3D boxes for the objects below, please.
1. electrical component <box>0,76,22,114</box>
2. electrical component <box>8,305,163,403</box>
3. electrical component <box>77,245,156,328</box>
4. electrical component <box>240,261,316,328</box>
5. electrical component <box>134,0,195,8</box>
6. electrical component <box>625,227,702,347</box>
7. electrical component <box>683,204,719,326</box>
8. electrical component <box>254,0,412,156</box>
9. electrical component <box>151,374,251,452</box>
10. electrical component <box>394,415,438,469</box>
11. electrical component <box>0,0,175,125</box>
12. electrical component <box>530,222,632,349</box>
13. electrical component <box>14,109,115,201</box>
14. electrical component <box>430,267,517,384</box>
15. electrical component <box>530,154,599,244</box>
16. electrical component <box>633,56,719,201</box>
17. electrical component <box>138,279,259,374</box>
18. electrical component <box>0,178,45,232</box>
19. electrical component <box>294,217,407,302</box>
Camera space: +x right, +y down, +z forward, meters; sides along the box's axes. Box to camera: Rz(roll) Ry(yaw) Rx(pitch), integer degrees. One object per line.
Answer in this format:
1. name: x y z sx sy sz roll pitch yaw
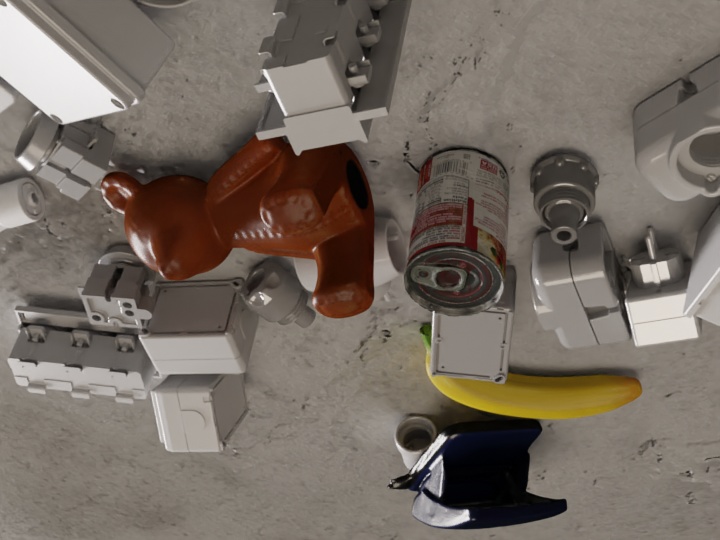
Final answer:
1. electrical component: -0.286 -0.140 0.733 0.100 0.048 0.100 -25 128 33
2. electrical component: -0.243 0.075 0.956 0.121 0.063 0.078 6 138 5
3. electrical component: -0.196 0.013 0.883 0.066 0.055 0.048 4 138 6
4. electrical component: -0.063 0.025 0.879 0.043 0.043 0.062 -27 128 35
5. electrical component: -0.119 -0.206 0.632 0.099 0.064 0.099 17 147 11
6. electrical component: 0.221 0.007 0.793 0.047 0.065 0.076 -11 106 22
7. electrical component: 0.266 -0.015 0.729 0.048 0.099 0.099 24 138 3
8. electrical component: -0.018 -0.133 0.633 0.079 0.121 0.063 -8 133 19
9. electrical component: -0.140 0.115 0.963 0.061 0.096 0.061 -3 108 14
10. electrical component: 0.055 0.166 1.018 0.040 0.040 0.046 0 143 11
11. electrical component: -0.190 -0.149 0.672 0.109 0.056 0.109 1 145 51
12. electrical component: 0.165 0.014 0.813 0.059 0.053 0.095 -11 135 22
13. electrical component: -0.216 -0.087 0.783 0.055 0.048 0.066 28 136 -30
14. electrical component: 0.090 0.034 0.852 0.062 0.061 0.096 5 131 7
15. electrical component: 0.142 -0.046 0.745 0.048 0.062 0.048 6 139 5
16. electrical component: 0.224 -0.089 0.682 0.054 0.059 0.095 36 132 -27
17. electrical component: -0.140 0.051 0.909 0.096 0.061 0.061 -2 137 13
18. electrical component: -0.282 -0.049 0.842 0.065 0.044 0.044 -13 134 18
19. electrical component: 0.000 0.000 0.838 0.077 0.044 0.079 -11 135 22
